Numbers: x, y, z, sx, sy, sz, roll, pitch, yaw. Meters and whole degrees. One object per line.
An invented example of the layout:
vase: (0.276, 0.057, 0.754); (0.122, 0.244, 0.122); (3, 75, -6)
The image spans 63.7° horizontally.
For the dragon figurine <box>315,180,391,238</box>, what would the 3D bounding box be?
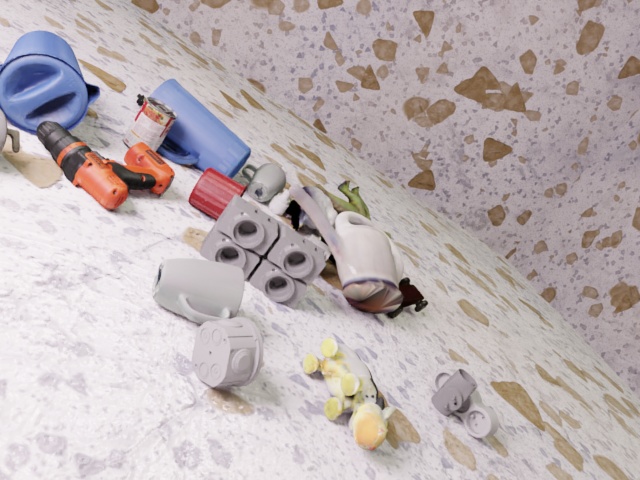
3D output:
dragon figurine: (0.119, -0.035, 1.449); (0.245, 0.121, 0.409); (52, 16, 16)

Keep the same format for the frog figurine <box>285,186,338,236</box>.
frog figurine: (0.004, -0.065, 1.284); (0.159, 0.122, 0.138); (12, 8, -33)

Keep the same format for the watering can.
watering can: (0.068, 0.029, 1.071); (0.344, 0.102, 0.230); (25, 44, -39)
